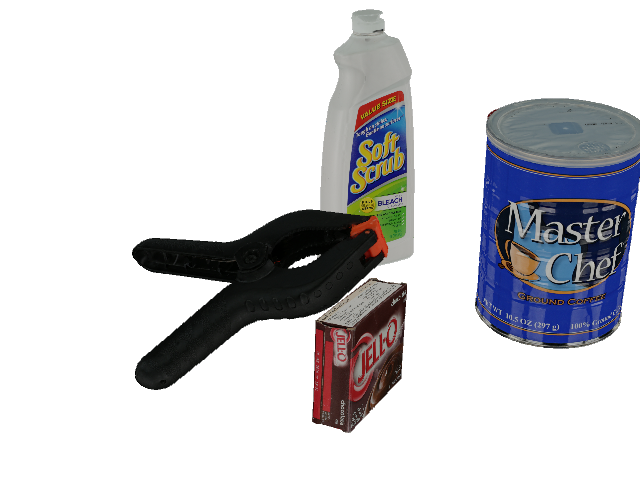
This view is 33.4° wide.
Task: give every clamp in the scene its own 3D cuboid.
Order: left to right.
[{"bbox_3d":[-0.043,0.031,0.659,0.172,0.120,0.039,-14,-40,14],"label":"clamp"}]

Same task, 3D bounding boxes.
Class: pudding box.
[{"bbox_3d":[0.033,0.090,0.865,0.039,0.090,0.113,11,21,22],"label":"pudding box"}]

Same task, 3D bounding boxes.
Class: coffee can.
[{"bbox_3d":[0.160,-0.013,0.724,0.103,0.140,0.103,-1,28,0],"label":"coffee can"}]

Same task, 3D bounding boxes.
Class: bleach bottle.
[{"bbox_3d":[0.042,-0.100,1.058,0.102,0.251,0.068,-10,24,-17],"label":"bleach bottle"}]

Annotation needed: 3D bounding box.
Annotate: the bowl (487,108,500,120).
[{"bbox_3d":[0.259,-0.100,1.173,0.162,0.055,0.162,6,22,-3],"label":"bowl"}]
